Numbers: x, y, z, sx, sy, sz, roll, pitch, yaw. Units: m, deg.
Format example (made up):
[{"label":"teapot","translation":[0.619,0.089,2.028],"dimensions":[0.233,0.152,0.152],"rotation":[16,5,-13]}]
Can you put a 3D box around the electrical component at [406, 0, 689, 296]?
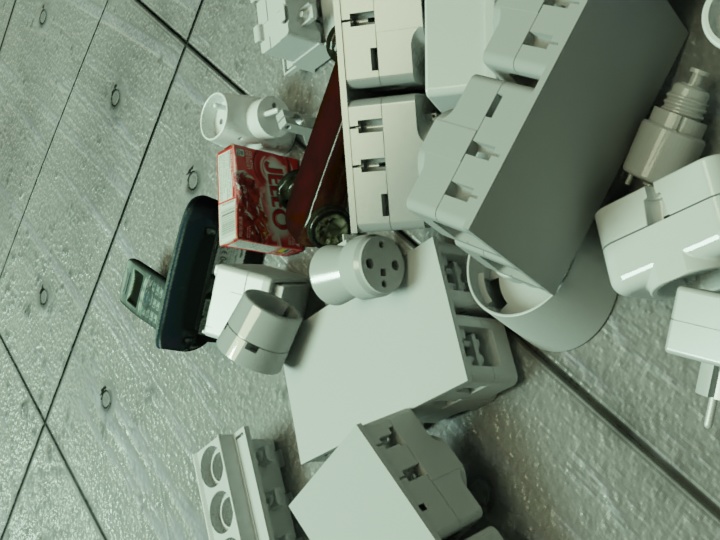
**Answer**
[{"label":"electrical component","translation":[0.112,-0.094,0.647],"dimensions":[0.060,0.105,0.186],"rotation":[24,85,43]}]

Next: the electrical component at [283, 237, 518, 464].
[{"label":"electrical component","translation":[0.025,0.066,0.802],"dimensions":[0.186,0.060,0.105],"rotation":[-34,59,42]}]

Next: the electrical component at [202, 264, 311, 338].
[{"label":"electrical component","translation":[-0.080,0.031,0.918],"dimensions":[0.061,0.096,0.061],"rotation":[14,95,22]}]

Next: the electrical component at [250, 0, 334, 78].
[{"label":"electrical component","translation":[-0.059,-0.245,0.952],"dimensions":[0.079,0.063,0.121],"rotation":[-26,64,45]}]

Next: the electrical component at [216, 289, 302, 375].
[{"label":"electrical component","translation":[-0.077,0.047,0.835],"dimensions":[0.055,0.055,0.047],"rotation":[41,109,45]}]

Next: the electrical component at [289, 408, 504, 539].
[{"label":"electrical component","translation":[0.045,0.198,0.719],"dimensions":[0.186,0.060,0.105],"rotation":[54,131,21]}]

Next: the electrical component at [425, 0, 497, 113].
[{"label":"electrical component","translation":[0.083,-0.155,0.728],"dimensions":[0.056,0.109,0.108],"rotation":[-3,80,19]}]

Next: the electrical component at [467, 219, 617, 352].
[{"label":"electrical component","translation":[0.122,-0.002,0.716],"dimensions":[0.099,0.064,0.099],"rotation":[-24,54,38]}]

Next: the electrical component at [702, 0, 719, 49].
[{"label":"electrical component","translation":[0.221,-0.132,0.600],"dimensions":[0.044,0.065,0.044],"rotation":[-6,78,30]}]

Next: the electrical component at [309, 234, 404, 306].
[{"label":"electrical component","translation":[-0.002,0.000,0.761],"dimensions":[0.055,0.045,0.045],"rotation":[-12,74,48]}]

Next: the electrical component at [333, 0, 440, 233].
[{"label":"electrical component","translation":[0.032,-0.123,0.760],"dimensions":[0.060,0.105,0.186],"rotation":[-3,94,19]}]

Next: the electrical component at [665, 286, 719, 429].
[{"label":"electrical component","translation":[0.209,0.053,0.597],"dimensions":[0.066,0.047,0.076],"rotation":[15,95,51]}]

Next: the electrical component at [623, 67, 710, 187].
[{"label":"electrical component","translation":[0.189,-0.083,0.649],"dimensions":[0.040,0.040,0.078],"rotation":[36,111,47]}]

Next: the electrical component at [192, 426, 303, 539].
[{"label":"electrical component","translation":[-0.094,0.205,0.917],"dimensions":[0.079,0.063,0.121],"rotation":[-40,55,38]}]

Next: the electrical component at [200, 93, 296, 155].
[{"label":"electrical component","translation":[-0.088,-0.132,0.957],"dimensions":[0.079,0.077,0.043],"rotation":[-8,78,48]}]

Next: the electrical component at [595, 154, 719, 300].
[{"label":"electrical component","translation":[0.191,-0.019,0.626],"dimensions":[0.095,0.054,0.059],"rotation":[-29,62,44]}]

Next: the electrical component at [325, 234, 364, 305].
[{"label":"electrical component","translation":[0.000,0.000,0.856],"dimensions":[0.055,0.048,0.066],"rotation":[-30,61,52]}]
